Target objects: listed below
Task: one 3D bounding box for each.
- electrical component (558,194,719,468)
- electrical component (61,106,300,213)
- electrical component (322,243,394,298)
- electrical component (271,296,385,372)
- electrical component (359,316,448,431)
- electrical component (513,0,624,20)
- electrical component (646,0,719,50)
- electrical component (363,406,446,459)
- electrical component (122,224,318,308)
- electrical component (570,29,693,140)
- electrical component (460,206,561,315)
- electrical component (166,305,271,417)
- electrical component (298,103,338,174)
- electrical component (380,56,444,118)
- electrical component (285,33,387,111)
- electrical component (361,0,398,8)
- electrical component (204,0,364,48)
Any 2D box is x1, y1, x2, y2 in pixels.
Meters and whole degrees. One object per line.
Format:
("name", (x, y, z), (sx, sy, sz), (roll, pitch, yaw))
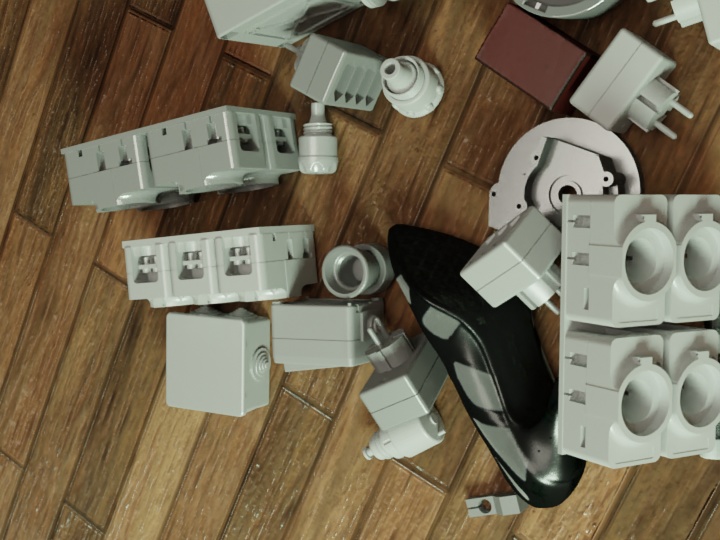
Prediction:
("electrical component", (0.203, 0.039, 0.766), (0.060, 0.105, 0.186), (8, 99, 59))
("electrical component", (-0.159, -0.095, 0.966), (0.186, 0.105, 0.060), (-9, 89, 29))
("electrical component", (0.000, 0.000, 0.914), (0.045, 0.055, 0.045), (2, 94, 29))
("electrical component", (-0.021, 0.056, 0.926), (0.096, 0.062, 0.061), (0, 93, 29))
("electrical component", (0.029, 0.073, 0.875), (0.047, 0.083, 0.075), (-26, 102, 28))
("electrical component", (0.161, -0.239, 0.804), (0.108, 0.060, 0.108), (2, 94, 29))
("electrical component", (0.244, -0.197, 0.769), (0.076, 0.047, 0.083), (-16, 86, 29))
("electrical component", (0.035, 0.140, 0.913), (0.078, 0.040, 0.040), (-32, 78, 27))
("electrical component", (-0.124, -0.003, 0.963), (0.150, 0.089, 0.061), (-4, 91, 29))
("electrical component", (0.209, -0.127, 0.794), (0.077, 0.047, 0.065), (42, 111, 19))
("electrical component", (0.128, 0.004, 0.808), (0.077, 0.047, 0.066), (44, 147, -4))
("electrical component", (-0.130, 0.084, 0.996), (0.100, 0.048, 0.099), (4, 95, 29))
("electrical component", (-0.037, -0.115, 0.938), (0.035, 0.035, 0.061), (1, 91, 29))
("electrical component", (0.037, -0.154, 0.876), (0.048, 0.062, 0.048), (-5, 79, 26))
("electrical component", (-0.029, -0.172, 0.901), (0.076, 0.083, 0.047), (32, 108, 23))
("electrical component", (0.021, -0.256, 0.871), (0.051, 0.080, 0.080), (-6, 90, 24))
("electrical component", (-0.059, -0.235, 0.900), (0.109, 0.109, 0.056), (-21, 86, 29))
